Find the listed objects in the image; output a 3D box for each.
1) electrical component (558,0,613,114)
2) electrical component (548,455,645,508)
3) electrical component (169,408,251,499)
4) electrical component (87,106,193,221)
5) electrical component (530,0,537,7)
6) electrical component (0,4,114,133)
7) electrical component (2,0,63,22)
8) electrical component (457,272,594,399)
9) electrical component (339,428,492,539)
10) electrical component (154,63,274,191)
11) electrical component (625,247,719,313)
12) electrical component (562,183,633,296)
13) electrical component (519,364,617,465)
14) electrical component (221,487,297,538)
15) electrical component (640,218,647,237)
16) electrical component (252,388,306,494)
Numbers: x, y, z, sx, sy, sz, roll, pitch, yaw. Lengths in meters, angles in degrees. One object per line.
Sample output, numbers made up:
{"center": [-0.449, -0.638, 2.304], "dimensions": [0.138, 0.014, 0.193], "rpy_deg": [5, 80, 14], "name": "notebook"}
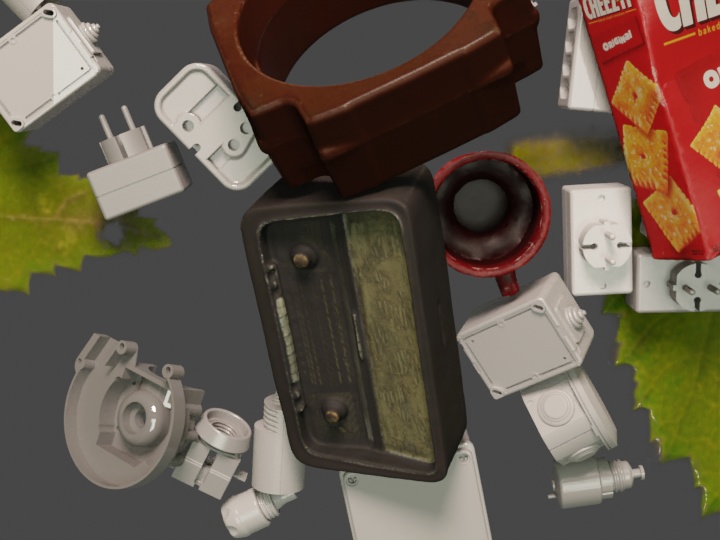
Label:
{"center": [0.196, -0.161, 0.815], "dimensions": [0.076, 0.047, 0.083], "rpy_deg": [5, 100, 0], "name": "electrical component"}
{"center": [0.192, 0.170, 0.877], "dimensions": [0.078, 0.040, 0.040], "rpy_deg": [-8, 100, 1], "name": "electrical component"}
{"center": [-0.118, 0.146, 0.872], "dimensions": [0.066, 0.048, 0.055], "rpy_deg": [27, 107, -4], "name": "electrical component"}
{"center": [-0.176, -0.087, 0.830], "dimensions": [0.066, 0.047, 0.076], "rpy_deg": [-21, 100, 4], "name": "electrical component"}
{"center": [0.108, -0.229, 0.807], "dimensions": [0.040, 0.040, 0.078], "rpy_deg": [-33, 98, 6], "name": "electrical component"}
{"center": [-0.233, -0.156, 0.811], "dimensions": [0.096, 0.061, 0.061], "rpy_deg": [-35, 98, 6], "name": "electrical component"}
{"center": [-0.264, -0.228, 0.807], "dimensions": [0.043, 0.043, 0.081], "rpy_deg": [-43, 97, 7], "name": "electrical component"}
{"center": [0.135, 0.046, 0.831], "dimensions": [0.096, 0.061, 0.061], "rpy_deg": [-28, 100, 32], "name": "electrical component"}
{"center": [0.046, 0.193, 0.874], "dimensions": [0.109, 0.056, 0.108], "rpy_deg": [-11, 100, 2], "name": "electrical component"}
{"center": [-0.105, -0.110, 0.819], "dimensions": [0.054, 0.059, 0.095], "rpy_deg": [-43, 97, 7], "name": "electrical component"}
{"center": [0.255, 0.010, 0.830], "dimensions": [0.083, 0.075, 0.047], "rpy_deg": [-1, 100, 1], "name": "electrical component"}
{"center": [0.186, -0.021, 0.825], "dimensions": [0.047, 0.075, 0.083], "rpy_deg": [-3, 100, 1], "name": "electrical component"}
{"center": [0.165, 0.111, 0.848], "dimensions": [0.051, 0.080, 0.080], "rpy_deg": [-29, 99, 10], "name": "electrical component"}
{"center": [-0.081, 0.195, 0.886], "dimensions": [0.061, 0.035, 0.035], "rpy_deg": [-25, 99, 2], "name": "electrical component"}
{"center": [0.254, -0.038, 0.838], "dimensions": [0.062, 0.043, 0.043], "rpy_deg": [15, 100, -3], "name": "electrical component"}
{"center": [-0.064, 0.135, 0.871], "dimensions": [0.043, 0.043, 0.081], "rpy_deg": [4, 100, 0], "name": "electrical component"}
